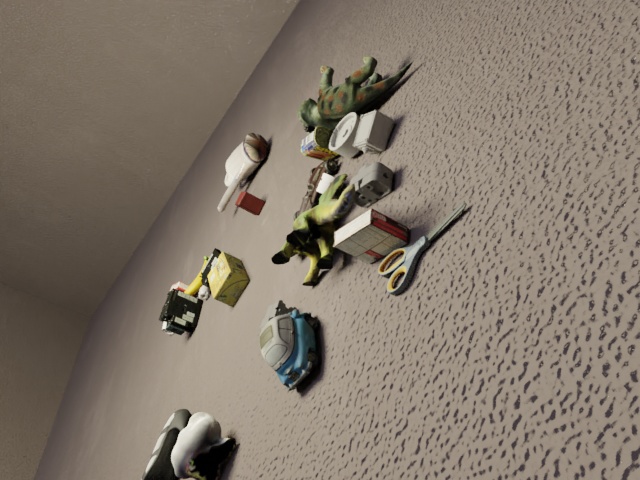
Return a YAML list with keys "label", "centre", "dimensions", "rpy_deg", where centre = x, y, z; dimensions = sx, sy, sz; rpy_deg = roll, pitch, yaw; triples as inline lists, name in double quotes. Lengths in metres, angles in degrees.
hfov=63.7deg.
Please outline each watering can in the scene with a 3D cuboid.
- label: "watering can"
  centre: [-0.296, -0.270, 1.946]
  dimensions: [0.221, 0.103, 0.356]
  rpy_deg: [-40, 31, 35]

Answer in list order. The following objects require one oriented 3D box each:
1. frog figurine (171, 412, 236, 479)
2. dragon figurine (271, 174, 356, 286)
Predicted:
- label: "frog figurine"
  centre: [-0.266, 0.432, 1.100]
  dimensions: [0.160, 0.122, 0.137]
  rpy_deg: [20, 100, 54]
- label: "dragon figurine"
  centre: [0.003, -0.056, 1.111]
  dimensions: [0.402, 0.122, 0.249]
  rpy_deg: [-50, 17, 45]
